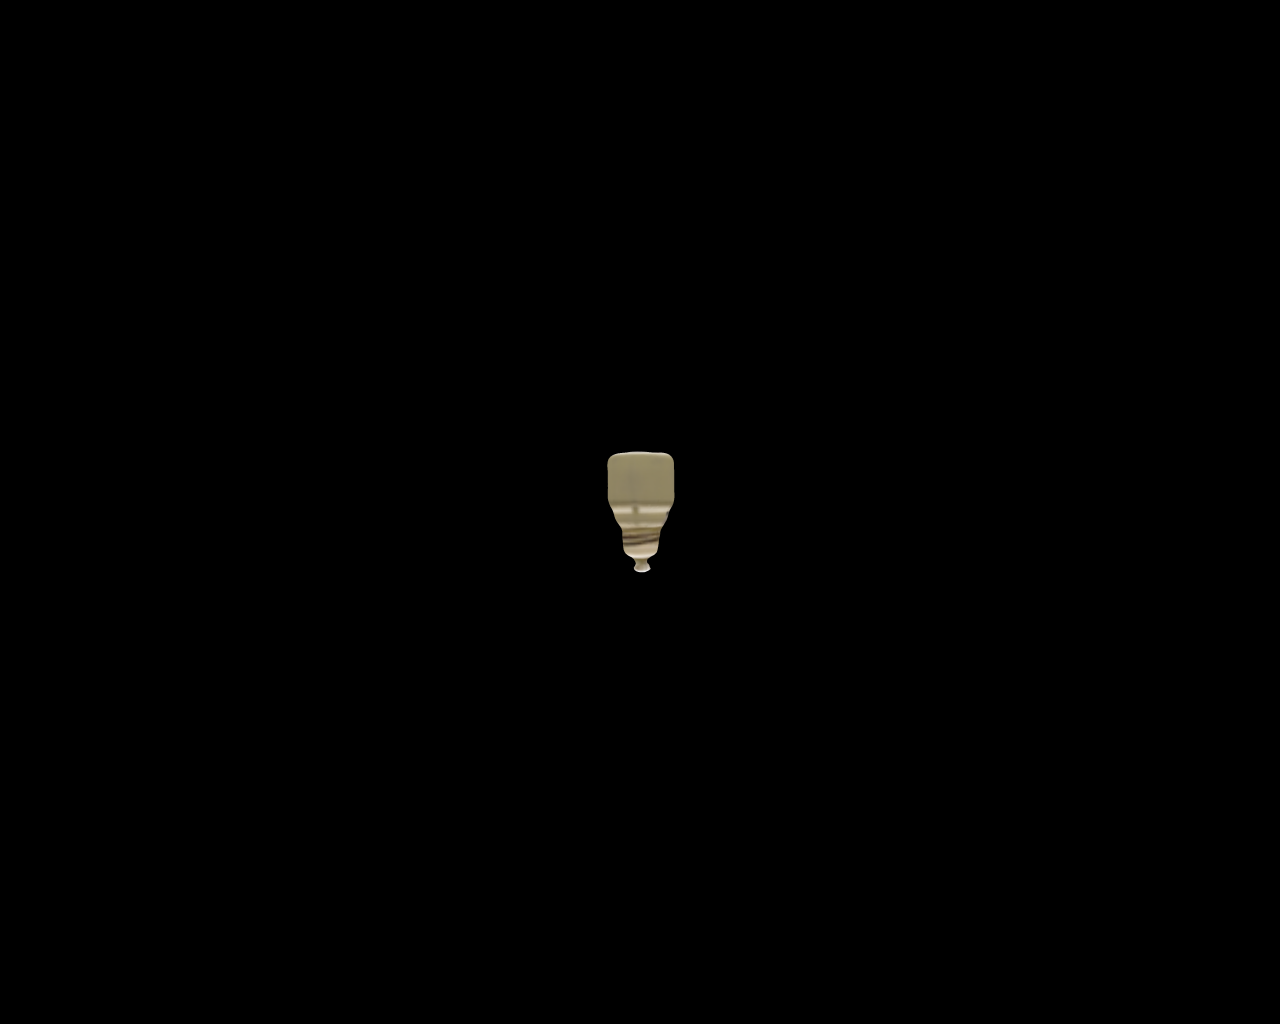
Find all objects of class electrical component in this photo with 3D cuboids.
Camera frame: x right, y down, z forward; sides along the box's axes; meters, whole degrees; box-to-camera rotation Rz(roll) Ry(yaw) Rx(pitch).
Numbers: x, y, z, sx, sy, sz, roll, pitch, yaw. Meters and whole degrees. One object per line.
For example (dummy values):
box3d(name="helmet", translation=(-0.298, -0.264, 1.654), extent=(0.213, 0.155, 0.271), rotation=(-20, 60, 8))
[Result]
box3d(name="electrical component", translation=(0.001, -0.003, 0.650), extent=(0.040, 0.078, 0.040), rotation=(0, 0, 0))
